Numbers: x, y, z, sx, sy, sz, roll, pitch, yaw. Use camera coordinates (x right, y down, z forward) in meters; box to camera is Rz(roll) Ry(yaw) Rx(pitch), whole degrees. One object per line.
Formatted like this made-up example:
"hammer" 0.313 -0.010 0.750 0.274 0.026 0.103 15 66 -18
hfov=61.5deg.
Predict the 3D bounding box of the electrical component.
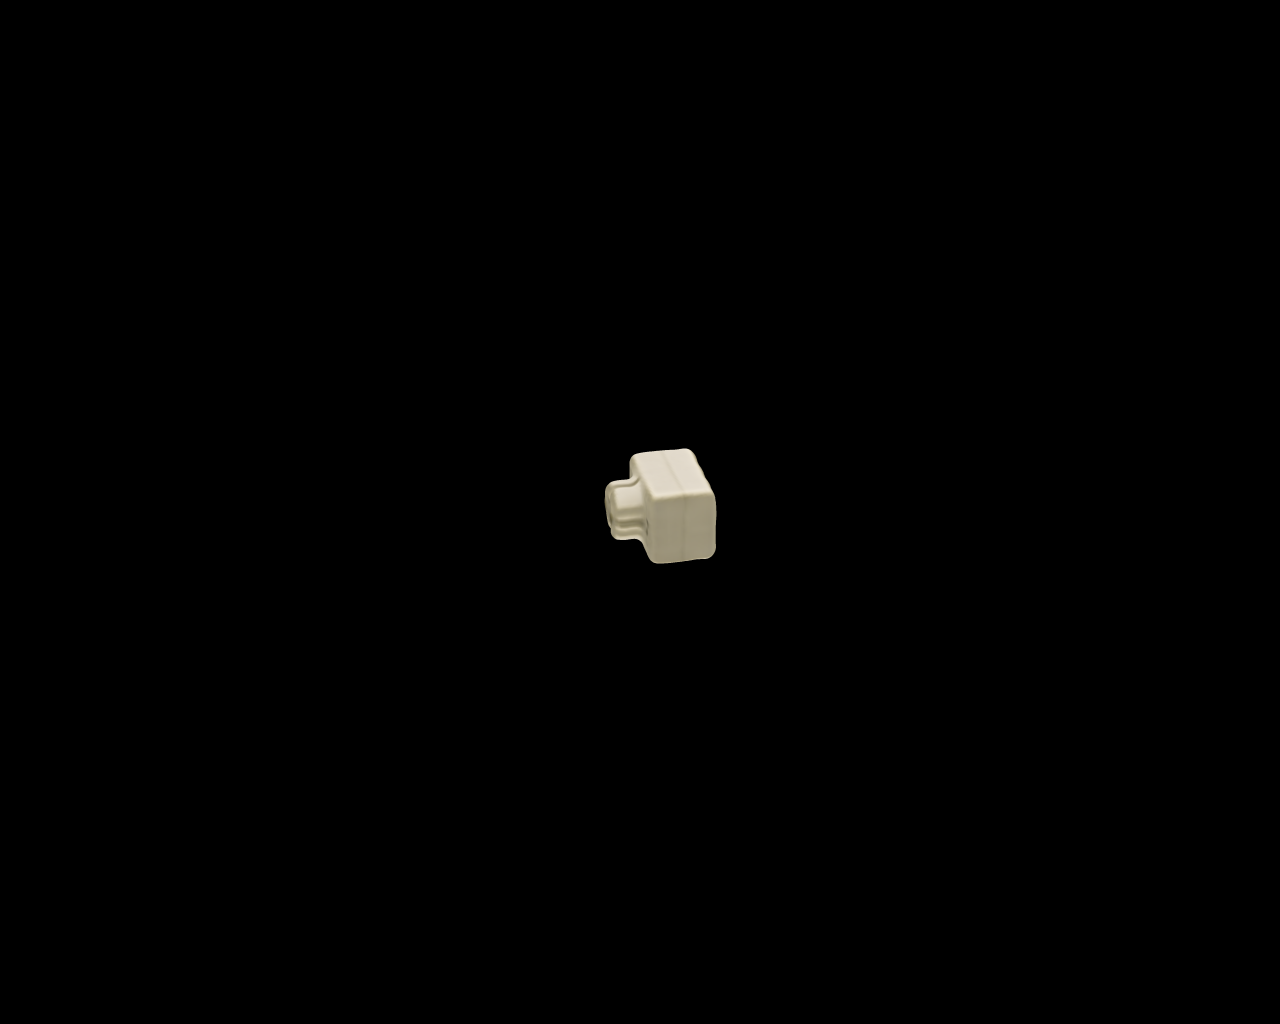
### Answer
"electrical component" 0.001 -0.003 0.650 0.077 0.047 0.066 -5 29 -10
